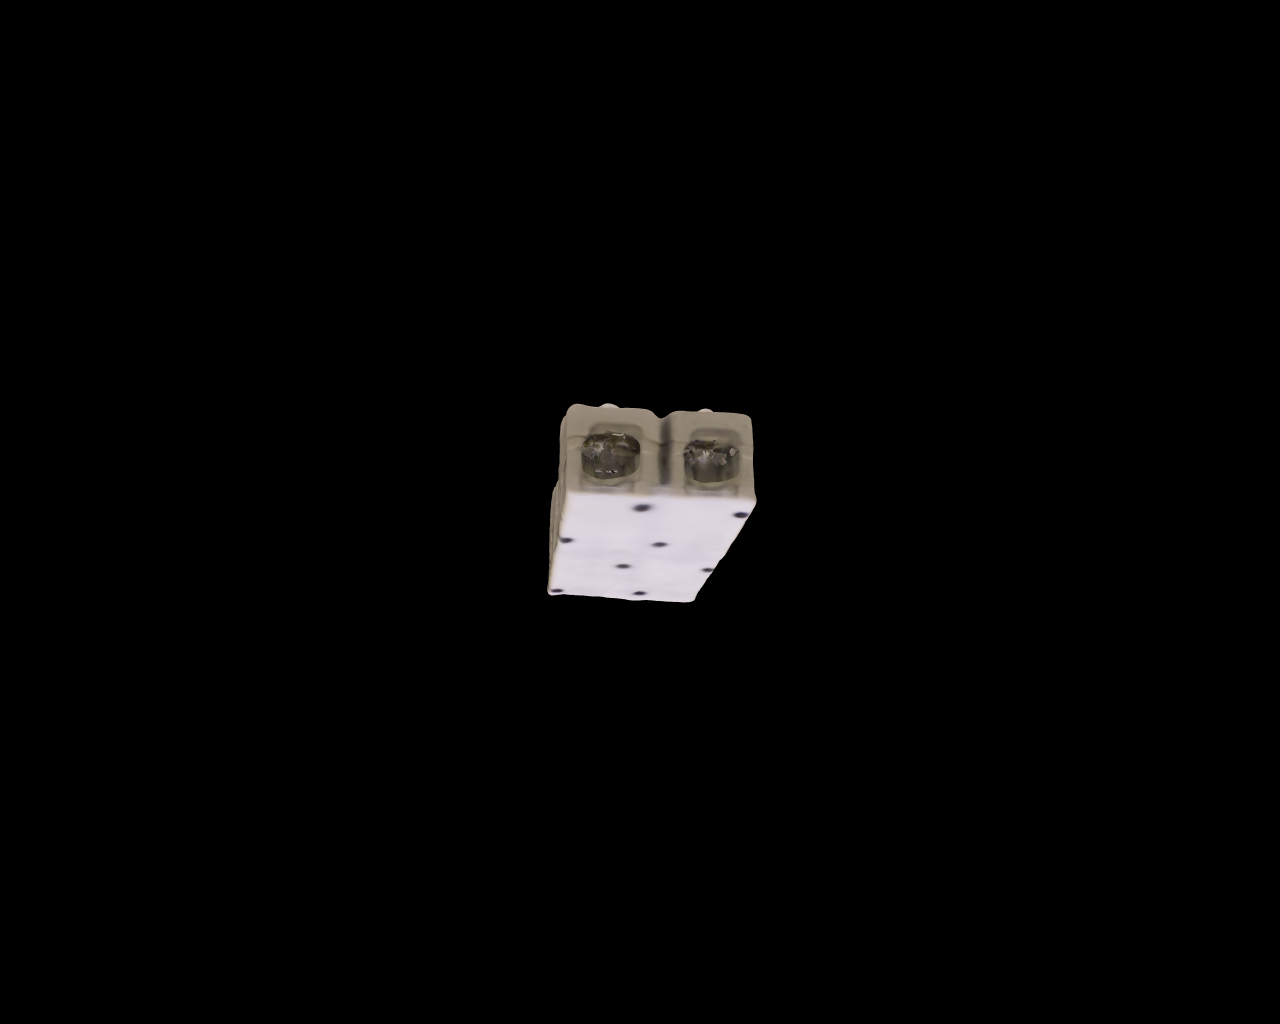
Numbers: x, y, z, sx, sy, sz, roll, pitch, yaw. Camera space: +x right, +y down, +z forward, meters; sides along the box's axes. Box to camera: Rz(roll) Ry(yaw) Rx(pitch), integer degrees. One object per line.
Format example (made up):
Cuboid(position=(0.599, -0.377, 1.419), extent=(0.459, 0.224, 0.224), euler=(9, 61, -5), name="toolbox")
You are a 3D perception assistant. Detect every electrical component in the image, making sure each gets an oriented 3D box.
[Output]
Cuboid(position=(0.001, -0.003, 0.650), extent=(0.105, 0.060, 0.186), euler=(3, -22, -7), name="electrical component")
